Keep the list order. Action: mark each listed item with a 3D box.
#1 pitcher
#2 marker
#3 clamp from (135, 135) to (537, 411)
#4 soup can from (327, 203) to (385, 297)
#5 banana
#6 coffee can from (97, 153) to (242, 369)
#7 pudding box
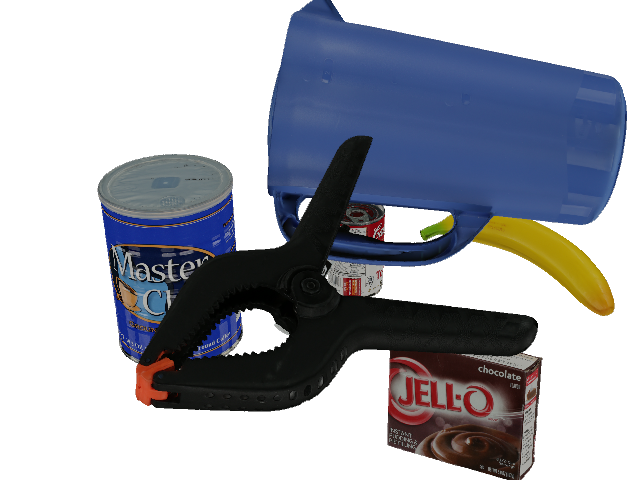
[{"bbox_3d":[0.083,-0.070,0.760,0.243,0.149,0.145,9,37,1],"label":"pitcher"},{"bbox_3d":[-0.005,0.035,1.018,0.020,0.121,0.020,29,-17,10],"label":"marker"},{"bbox_3d":[-0.009,0.025,0.575,0.209,0.165,0.036,-19,-32,-23],"label":"clamp"},{"bbox_3d":[0.041,0.009,1.252,0.068,0.102,0.068,0,28,0],"label":"soup can"},{"bbox_3d":[0.196,0.011,1.017,0.198,0.069,0.037,23,-26,27],"label":"banana"},{"bbox_3d":[-0.116,0.016,0.844,0.103,0.140,0.103,-1,28,1],"label":"coffee can"},{"bbox_3d":[0.106,0.121,0.803,0.114,0.090,0.039,10,20,28],"label":"pudding box"}]
